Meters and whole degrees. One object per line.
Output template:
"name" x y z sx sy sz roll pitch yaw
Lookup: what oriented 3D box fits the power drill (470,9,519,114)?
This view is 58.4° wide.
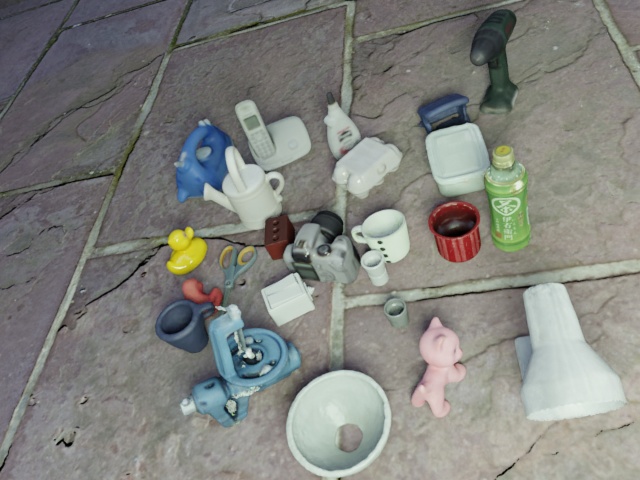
"power drill" 0.381 -0.384 1.247 0.075 0.209 0.230 7 54 28

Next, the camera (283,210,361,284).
"camera" 0.010 0.004 1.137 0.142 0.101 0.137 5 53 26

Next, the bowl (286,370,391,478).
"bowl" 0.036 0.293 0.890 0.167 0.075 0.167 -12 47 13

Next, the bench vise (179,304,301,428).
"bench vise" -0.142 0.210 0.936 0.121 0.220 0.208 24 63 37

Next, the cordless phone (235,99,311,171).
"cordless phone" -0.113 -0.266 1.367 0.147 0.185 0.094 -25 46 1

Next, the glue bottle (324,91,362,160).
"glue bottle" 0.043 -0.267 1.310 0.078 0.173 0.037 -34 46 -8

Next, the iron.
"iron" -0.291 -0.219 1.431 0.118 0.142 0.258 -4 50 20

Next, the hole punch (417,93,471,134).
"hole punch" 0.276 -0.290 1.291 0.108 0.091 0.101 -23 46 3

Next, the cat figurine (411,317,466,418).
"cat figurine" 0.180 0.191 0.889 0.067 0.118 0.128 13 57 31

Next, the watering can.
"watering can" -0.169 -0.117 1.253 0.173 0.194 0.100 -32 46 -6

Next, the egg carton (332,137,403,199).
"egg carton" 0.105 -0.161 1.264 0.150 0.070 0.107 -43 48 -16

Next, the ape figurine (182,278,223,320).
"ape figurine" -0.245 0.112 1.155 0.077 0.092 0.076 9 55 29

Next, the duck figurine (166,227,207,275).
"duck figurine" -0.307 0.018 1.268 0.077 0.086 0.105 19 60 34

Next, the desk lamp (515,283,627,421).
"desk lamp" 0.323 0.169 0.781 0.117 0.214 0.203 -12 47 13

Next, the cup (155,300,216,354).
"cup" -0.243 0.169 1.103 0.118 0.095 0.091 -28 46 -2
